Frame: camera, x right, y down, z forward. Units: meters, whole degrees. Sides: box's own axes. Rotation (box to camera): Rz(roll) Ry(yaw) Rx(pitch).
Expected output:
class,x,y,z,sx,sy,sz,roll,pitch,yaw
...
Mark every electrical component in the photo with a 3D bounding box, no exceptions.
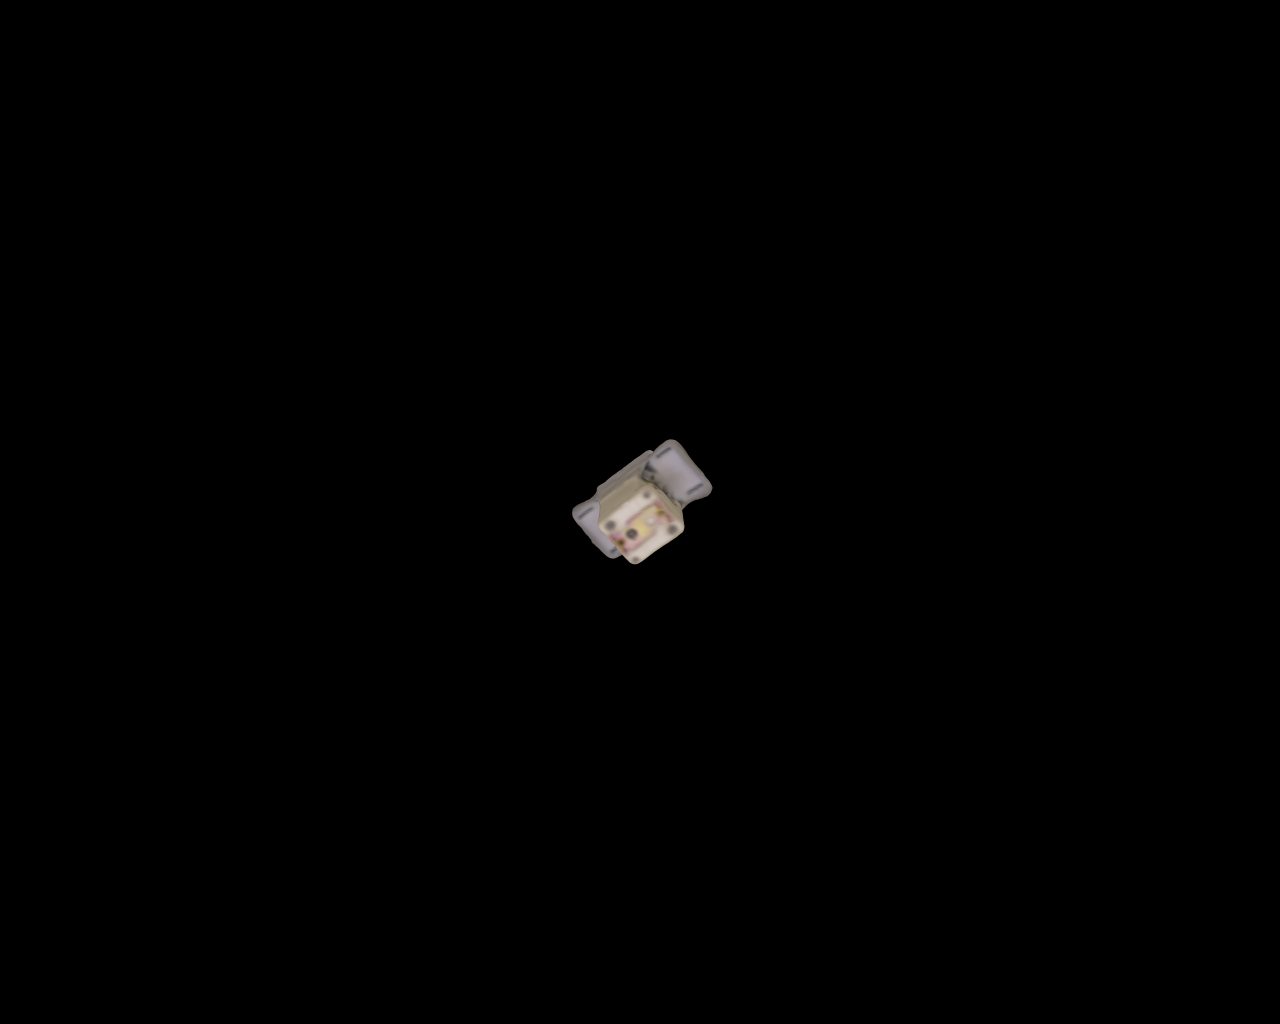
class,x,y,z,sx,sy,sz,roll,pitch,yaw
electrical component,0.001,-0.003,0.650,0.081,0.042,0.064,-36,19,15
